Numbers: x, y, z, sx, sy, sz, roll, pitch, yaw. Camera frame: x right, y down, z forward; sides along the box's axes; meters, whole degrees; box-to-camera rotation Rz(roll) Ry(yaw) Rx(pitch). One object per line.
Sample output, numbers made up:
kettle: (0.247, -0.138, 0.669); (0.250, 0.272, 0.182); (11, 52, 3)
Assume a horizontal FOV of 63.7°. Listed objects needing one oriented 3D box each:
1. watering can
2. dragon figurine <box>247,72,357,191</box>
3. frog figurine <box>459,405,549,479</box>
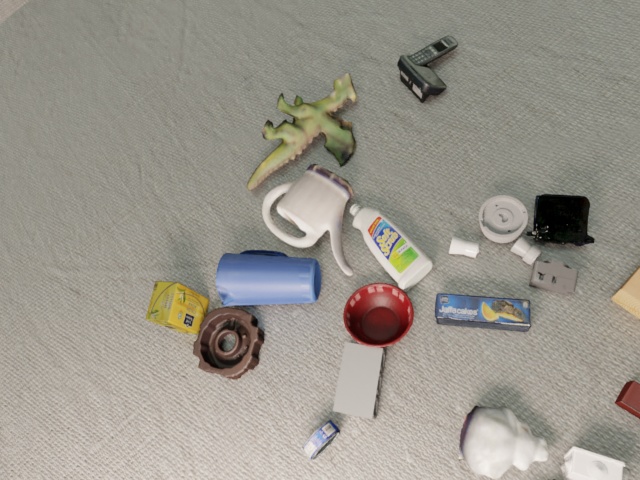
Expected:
watering can: (0.004, -0.066, 1.309); (0.351, 0.102, 0.226); (32, 79, 32)
dragon figurine: (-0.021, -0.284, 1.427); (0.243, 0.121, 0.413); (21, 83, 14)
frog figurine: (0.362, 0.403, 1.015); (0.160, 0.120, 0.140); (11, 52, 31)
